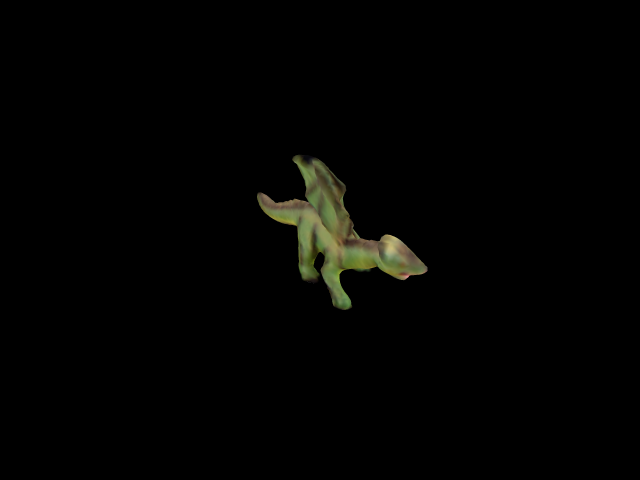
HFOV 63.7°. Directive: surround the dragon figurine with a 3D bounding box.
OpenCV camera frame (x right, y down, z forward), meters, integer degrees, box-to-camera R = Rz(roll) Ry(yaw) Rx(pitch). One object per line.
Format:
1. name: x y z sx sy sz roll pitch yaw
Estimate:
1. dragon figurine: 0.003 -0.043 0.850 0.124 0.237 0.415 -33 55 -28
